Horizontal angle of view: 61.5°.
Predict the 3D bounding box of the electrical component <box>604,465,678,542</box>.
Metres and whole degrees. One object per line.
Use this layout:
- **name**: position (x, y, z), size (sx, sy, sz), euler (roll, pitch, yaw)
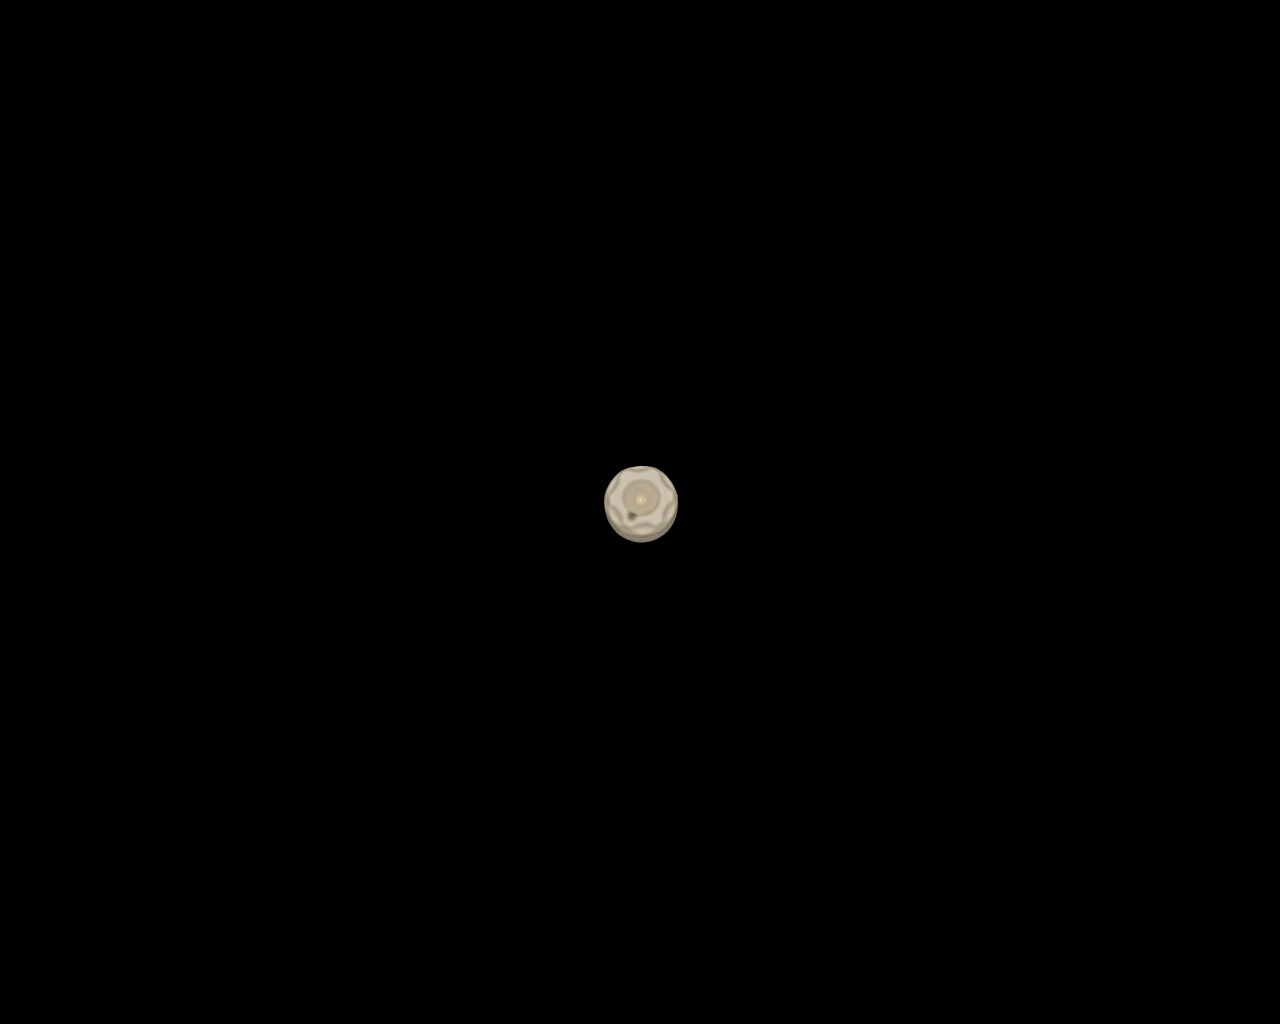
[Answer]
- **electrical component**: position (0.001, -0.003, 0.650), size (0.043, 0.043, 0.062), euler (0, -12, 0)
